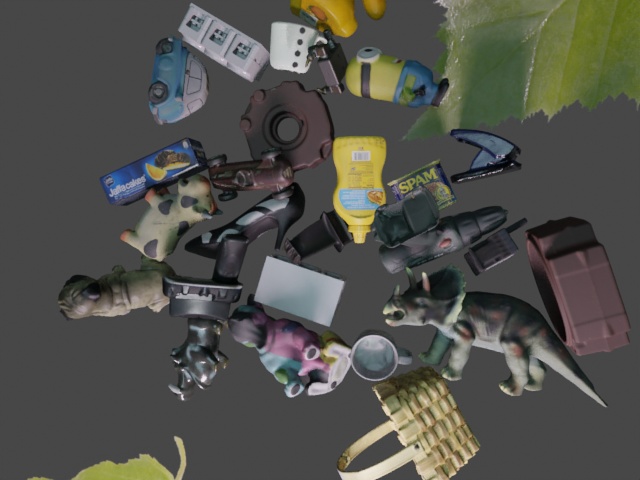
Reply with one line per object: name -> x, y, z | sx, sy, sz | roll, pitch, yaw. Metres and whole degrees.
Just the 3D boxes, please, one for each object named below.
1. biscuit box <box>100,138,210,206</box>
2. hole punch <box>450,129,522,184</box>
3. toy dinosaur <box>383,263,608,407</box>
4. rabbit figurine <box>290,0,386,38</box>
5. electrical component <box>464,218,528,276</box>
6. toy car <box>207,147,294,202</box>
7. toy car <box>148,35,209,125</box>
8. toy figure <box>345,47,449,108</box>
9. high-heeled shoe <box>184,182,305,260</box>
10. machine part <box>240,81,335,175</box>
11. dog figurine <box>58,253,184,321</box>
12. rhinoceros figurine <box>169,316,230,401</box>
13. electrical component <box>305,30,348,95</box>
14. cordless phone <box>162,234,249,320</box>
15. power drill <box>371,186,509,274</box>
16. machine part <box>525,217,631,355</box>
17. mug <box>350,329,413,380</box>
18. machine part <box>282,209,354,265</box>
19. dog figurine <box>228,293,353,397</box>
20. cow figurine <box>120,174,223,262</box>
biscuit box -> -0.321, -0.130, 1.043 | 0.203, 0.063, 0.059 | -23, 89, 10
hole punch -> 0.280, -0.148, 0.912 | 0.116, 0.142, 0.092 | -8, 88, 21
toy dinosaur -> 0.305, 0.156, 0.936 | 0.405, 0.131, 0.192 | 11, 96, 2
rabbit figurine -> 0.048, -0.454, 0.940 | 0.162, 0.122, 0.173 | 28, 79, 4
electrical component -> 0.315, 0.012, 0.938 | 0.119, 0.074, 0.048 | -28, 76, -1
toy car -> -0.134, -0.116, 0.981 | 0.202, 0.053, 0.089 | 1, 117, 34
toy car -> -0.260, -0.293, 1.010 | 0.103, 0.109, 0.161 | 9, 85, -9
toy figure -> 0.133, -0.279, 0.950 | 0.180, 0.082, 0.089 | 22, 95, 5
high-heeled shoe -> -0.147, -0.040, 1.025 | 0.249, 0.086, 0.145 | -1, 64, 24
machine part -> -0.060, -0.206, 0.999 | 0.179, 0.056, 0.179 | 1, 94, 8
dog figurine -> -0.363, 0.095, 0.999 | 0.172, 0.190, 0.121 | -22, 90, 8
rhinoceros figurine -> -0.238, 0.222, 1.045 | 0.112, 0.073, 0.190 | 14, 95, 7
electrical component -> 0.013, -0.312, 0.964 | 0.045, 0.102, 0.078 | -3, 51, 29
cordless phone -> -0.205, 0.056, 0.967 | 0.146, 0.089, 0.184 | 7, 134, -17
power drill -> 0.189, -0.023, 0.899 | 0.232, 0.207, 0.086 | -26, 72, 21
machine part -> 0.405, 0.069, 0.864 | 0.087, 0.201, 0.201 | -18, 92, 12
mug -> 0.111, 0.197, 0.969 | 0.110, 0.107, 0.080 | 1, 95, 5
machine part -> -0.002, -0.003, 0.984 | 0.139, 0.039, 0.084 | -26, 95, -25
dog figurine -> -0.068, 0.186, 1.007 | 0.219, 0.191, 0.108 | 31, 103, 41
cow figurine -> -0.276, -0.043, 1.029 | 0.127, 0.085, 0.195 | 39, 103, 3
